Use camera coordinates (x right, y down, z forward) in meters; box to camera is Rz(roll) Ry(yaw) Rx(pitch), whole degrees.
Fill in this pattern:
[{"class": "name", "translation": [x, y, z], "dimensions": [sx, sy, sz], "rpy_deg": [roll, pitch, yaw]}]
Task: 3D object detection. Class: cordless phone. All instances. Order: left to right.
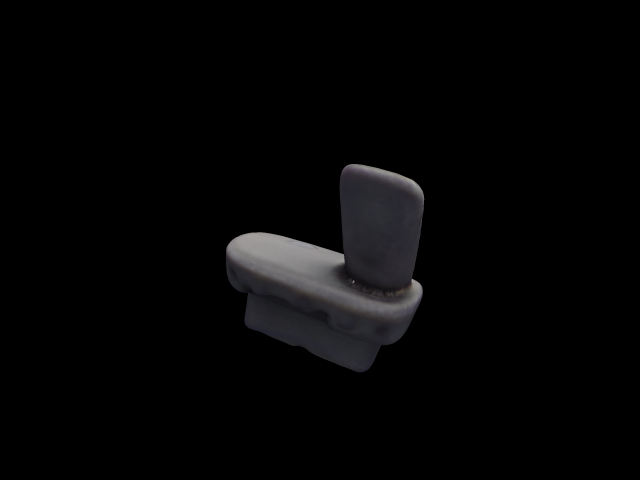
[{"class": "cordless phone", "translation": [0.004, 0.001, 0.400], "dimensions": [0.147, 0.185, 0.094], "rpy_deg": [15, 54, 12]}]
